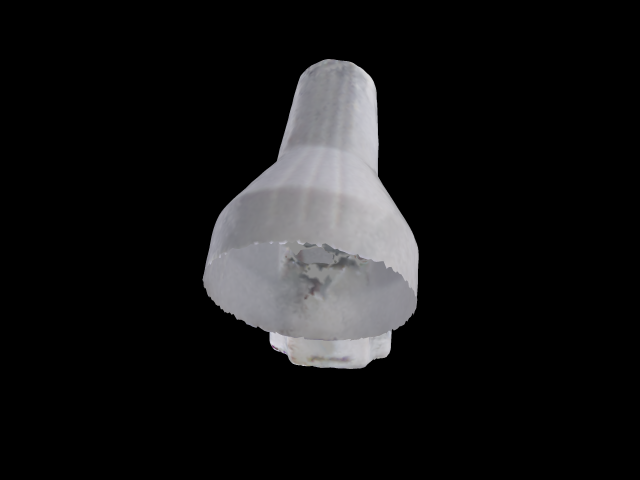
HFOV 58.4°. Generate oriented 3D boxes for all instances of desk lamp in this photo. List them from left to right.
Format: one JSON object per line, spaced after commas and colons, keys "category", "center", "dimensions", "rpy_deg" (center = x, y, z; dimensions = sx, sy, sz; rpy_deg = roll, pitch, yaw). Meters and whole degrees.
{"category": "desk lamp", "center": [0.004, 0.001, 0.400], "dimensions": [0.118, 0.214, 0.203], "rpy_deg": [4, 43, 5]}
